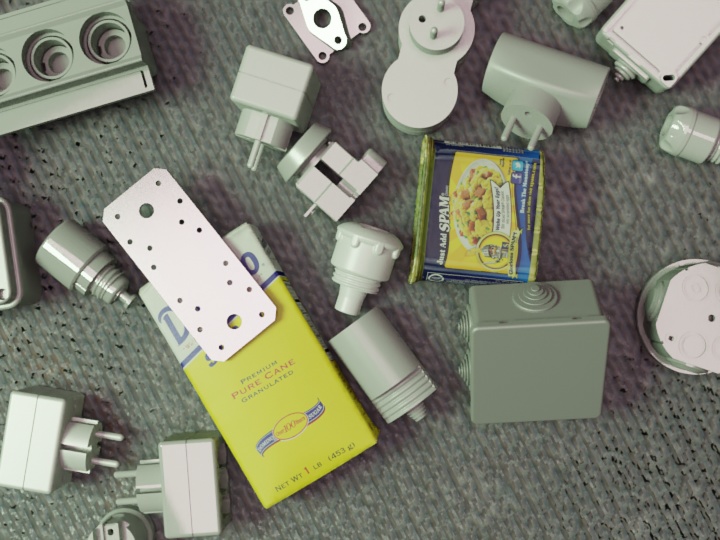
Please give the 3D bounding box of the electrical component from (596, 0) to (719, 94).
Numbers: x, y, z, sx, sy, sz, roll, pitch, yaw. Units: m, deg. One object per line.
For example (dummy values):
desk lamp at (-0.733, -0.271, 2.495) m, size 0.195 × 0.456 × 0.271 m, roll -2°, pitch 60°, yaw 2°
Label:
electrical component at (0.207, -0.166, 0.736) m, size 0.062 × 0.061 × 0.096 m, roll 41°, pitch 98°, yaw 2°

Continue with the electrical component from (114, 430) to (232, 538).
electrical component at (-0.133, 0.149, 0.747) m, size 0.077 × 0.047 × 0.065 m, roll -4°, pitch 89°, yaw 2°

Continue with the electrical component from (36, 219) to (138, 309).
electrical component at (-0.190, -0.001, 0.755) m, size 0.078 × 0.040 × 0.040 m, roll 38°, pitch 91°, yaw 2°

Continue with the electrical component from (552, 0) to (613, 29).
electrical component at (0.164, -0.199, 0.748) m, size 0.035 × 0.035 × 0.061 m, roll 45°, pitch 88°, yaw 2°

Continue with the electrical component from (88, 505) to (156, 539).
electrical component at (-0.167, 0.188, 0.749) m, size 0.040 × 0.046 × 0.040 m, roll 0°, pitch 88°, yaw 2°

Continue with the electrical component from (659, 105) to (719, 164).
electrical component at (0.241, -0.089, 0.744) m, size 0.061 × 0.035 × 0.035 m, roll 21°, pitch 90°, yaw 0°

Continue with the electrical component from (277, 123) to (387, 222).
electrical component at (-0.024, -0.069, 0.748) m, size 0.055 × 0.048 × 0.066 m, roll 41°, pitch 91°, yaw -5°

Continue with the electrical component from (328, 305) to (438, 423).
electrical component at (0.019, 0.069, 0.745) m, size 0.043 × 0.043 × 0.081 m, roll -36°, pitch 88°, yaw 1°

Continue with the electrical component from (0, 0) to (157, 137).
electrical component at (-0.208, -0.143, 0.747) m, size 0.121 × 0.063 × 0.078 m, roll -16°, pitch 89°, yaw 2°

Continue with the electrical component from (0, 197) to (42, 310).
electrical component at (-0.289, -0.005, 0.751) m, size 0.113 × 0.057 × 0.078 m, roll -8°, pitch 89°, yaw 2°

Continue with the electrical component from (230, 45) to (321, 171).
electrical component at (-0.063, -0.105, 0.740) m, size 0.047 × 0.066 × 0.076 m, roll 18°, pitch 90°, yaw 2°

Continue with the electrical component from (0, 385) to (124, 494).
electrical component at (-0.204, 0.120, 0.751) m, size 0.077 × 0.047 × 0.065 m, roll 9°, pitch 89°, yaw 2°

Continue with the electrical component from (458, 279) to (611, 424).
electrical component at (0.116, 0.054, 0.720) m, size 0.100 × 0.048 × 0.099 m, roll -3°, pitch 128°, yaw 2°

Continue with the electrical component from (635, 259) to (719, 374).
electrical component at (0.233, 0.032, 0.734) m, size 0.080 × 0.051 × 0.080 m, roll 0°, pitch 89°, yaw 2°

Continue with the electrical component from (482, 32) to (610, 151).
electrical component at (0.120, -0.115, 0.731) m, size 0.077 × 0.043 × 0.079 m, roll 21°, pitch 66°, yaw 11°

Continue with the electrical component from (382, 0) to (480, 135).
electrical component at (0.052, -0.164, 0.732) m, size 0.052 × 0.074 × 0.138 m, roll 15°, pitch 90°, yaw 2°

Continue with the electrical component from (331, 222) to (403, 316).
electrical component at (0.000, 0.000, 0.747) m, size 0.048 × 0.048 × 0.062 m, roll 18°, pitch 97°, yaw 2°
